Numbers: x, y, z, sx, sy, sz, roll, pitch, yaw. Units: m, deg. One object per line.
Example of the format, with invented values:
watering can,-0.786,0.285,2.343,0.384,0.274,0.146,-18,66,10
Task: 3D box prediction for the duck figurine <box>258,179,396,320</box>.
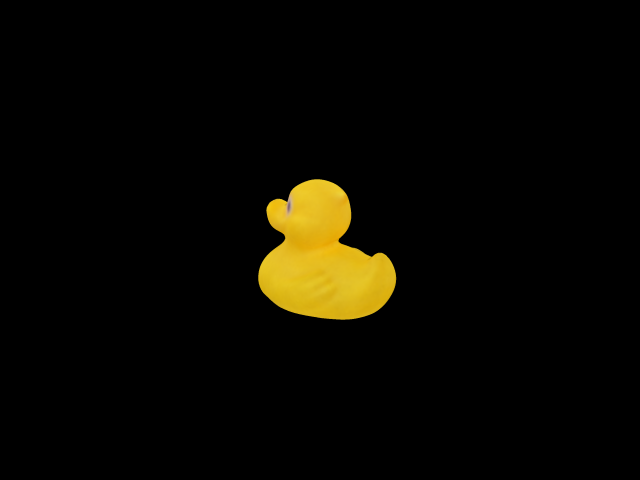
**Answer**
duck figurine,0.004,0.001,0.400,0.104,0.086,0.078,14,27,29
